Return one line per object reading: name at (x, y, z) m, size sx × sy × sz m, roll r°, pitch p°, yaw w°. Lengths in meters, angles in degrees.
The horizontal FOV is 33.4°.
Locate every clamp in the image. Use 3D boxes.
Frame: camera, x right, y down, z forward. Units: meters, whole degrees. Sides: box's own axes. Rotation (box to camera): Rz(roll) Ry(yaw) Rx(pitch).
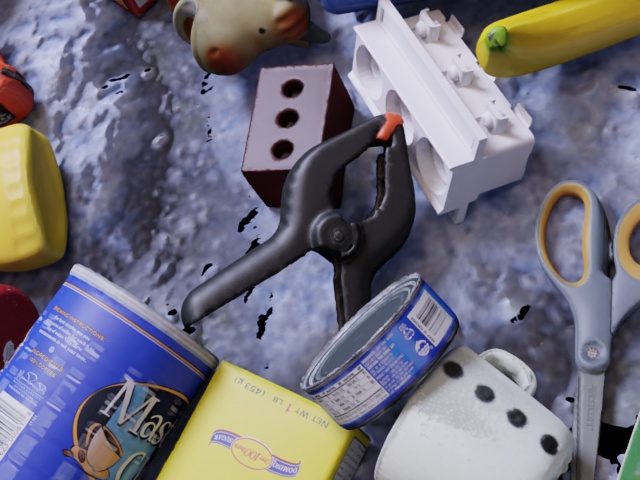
clamp at (-0.004, 0.001, 0.616) m, size 0.120 × 0.039 × 0.171 m, roll 20°, pitch 79°, yaw -15°

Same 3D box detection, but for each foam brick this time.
foam brick at (-0.013, -0.065, 0.681) m, size 0.053 × 0.051 × 0.078 m, roll 0°, pitch 65°, yaw 18°

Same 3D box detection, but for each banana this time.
banana at (0.163, -0.130, 0.638) m, size 0.197 × 0.037 × 0.070 m, roll -22°, pitch 12°, yaw -25°

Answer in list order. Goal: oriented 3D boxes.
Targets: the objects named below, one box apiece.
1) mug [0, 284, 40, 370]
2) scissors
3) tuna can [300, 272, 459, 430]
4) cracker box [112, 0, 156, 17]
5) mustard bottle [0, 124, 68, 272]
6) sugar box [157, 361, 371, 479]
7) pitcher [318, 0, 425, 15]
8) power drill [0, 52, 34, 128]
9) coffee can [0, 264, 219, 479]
mug at (-0.231, 0.071, 0.650) m, size 0.082 × 0.117 × 0.093 m, roll 2°, pitch 110°, yaw 21°
scissors at (0.168, 0.054, 0.585) m, size 0.096 × 0.016 × 0.202 m, roll -12°, pitch 62°, yaw 12°
tuna can at (0.031, 0.058, 0.557) m, size 0.086 × 0.086 × 0.034 m, roll -44°, pitch 95°, yaw -6°
cracker box at (-0.209, -0.278, 0.783) m, size 0.214 × 0.164 × 0.072 m, roll 36°, pitch 78°, yaw 28°
mustard bottle at (-0.272, -0.010, 0.733) m, size 0.192 × 0.058 × 0.096 m, roll -15°, pitch 76°, yaw 12°
sugar box at (-0.054, 0.165, 0.586) m, size 0.093 × 0.048 × 0.176 m, roll 21°, pitch 72°, yaw 24°
pitcher at (0.109, -0.221, 0.667) m, size 0.243 × 0.149 × 0.145 m, roll -10°, pitch 73°, yaw 8°
power drill at (-0.309, -0.145, 0.788) m, size 0.184 × 0.057 × 0.188 m, roll -31°, pitch 75°, yaw 3°
coffee can at (-0.139, 0.100, 0.613) m, size 0.103 × 0.102 × 0.140 m, roll 28°, pitch 76°, yaw 27°
